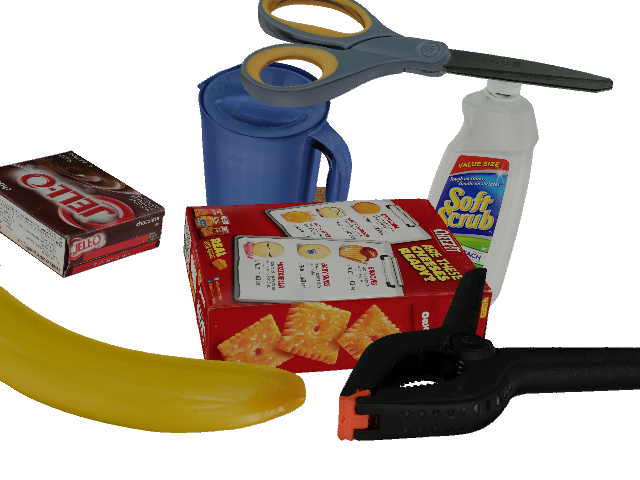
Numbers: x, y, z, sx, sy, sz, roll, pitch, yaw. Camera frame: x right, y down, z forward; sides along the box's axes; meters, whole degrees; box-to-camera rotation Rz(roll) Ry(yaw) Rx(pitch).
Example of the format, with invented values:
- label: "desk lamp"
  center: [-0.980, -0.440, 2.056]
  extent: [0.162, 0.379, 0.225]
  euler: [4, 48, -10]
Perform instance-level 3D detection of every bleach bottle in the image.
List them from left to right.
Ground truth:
- label: "bleach bottle"
  center: [0.150, -0.054, 1.041]
  extent: [0.103, 0.251, 0.068]
  euler: [22, 38, 21]

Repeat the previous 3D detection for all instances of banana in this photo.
- label: "banana"
  center: [-0.107, 0.056, 0.519]
  extent: [0.198, 0.069, 0.037]
  euler: [21, -38, 16]

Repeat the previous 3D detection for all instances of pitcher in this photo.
- label: "pitcher"
  center: [-0.055, -0.055, 1.142]
  extent: [0.145, 0.243, 0.149]
  euler: [-5, 43, -10]

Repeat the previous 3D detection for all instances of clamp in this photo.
- label: "clamp"
  center: [0.088, 0.072, 0.666]
  extent: [0.209, 0.036, 0.165]
  euler: [-14, 27, -30]

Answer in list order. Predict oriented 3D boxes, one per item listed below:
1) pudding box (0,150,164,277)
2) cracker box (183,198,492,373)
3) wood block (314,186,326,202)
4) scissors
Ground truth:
- label: "pudding box"
  center: [-0.184, -0.022, 0.778]
  extent: [0.114, 0.039, 0.089]
  euler: [28, 30, 31]
- label: "cracker box"
  center: [0.005, 0.034, 0.848]
  extent: [0.213, 0.072, 0.164]
  euler: [-2, 28, -13]
- label: "wood block"
  center: [-0.033, 0.039, 1.398]
  extent: [0.090, 0.206, 0.091]
  euler: [3, 23, -2]
- label: "scissors"
  center: [0.043, -0.088, 0.571]
  extent: [0.202, 0.096, 0.016]
  euler: [25, -31, 23]
